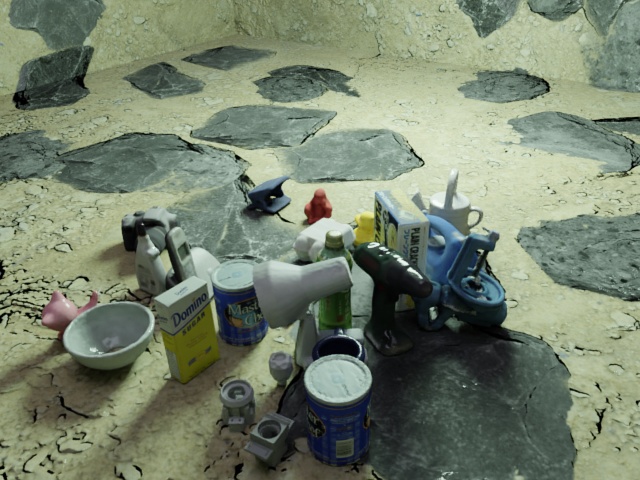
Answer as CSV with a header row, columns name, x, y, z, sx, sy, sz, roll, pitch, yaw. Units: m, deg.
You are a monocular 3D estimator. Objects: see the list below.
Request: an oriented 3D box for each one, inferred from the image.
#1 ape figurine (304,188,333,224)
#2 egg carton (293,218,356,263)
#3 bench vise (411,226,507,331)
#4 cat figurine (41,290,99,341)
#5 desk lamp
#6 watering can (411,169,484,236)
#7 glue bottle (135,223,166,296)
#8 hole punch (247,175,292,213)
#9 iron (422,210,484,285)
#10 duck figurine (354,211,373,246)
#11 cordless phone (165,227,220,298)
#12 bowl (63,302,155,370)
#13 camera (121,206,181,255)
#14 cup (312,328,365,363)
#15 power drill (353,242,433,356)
name,x,y,z,sx,sy,sz,roll,pitch,yaw
ape figurine,-0.002,-0.096,1.543,0.077,0.092,0.076,13,34,23
egg carton,0.013,0.005,1.397,0.107,0.069,0.151,21,37,32
bench vise,0.271,0.082,1.113,0.207,0.220,0.121,-8,32,-11
cat figurine,-0.491,0.147,1.135,0.067,0.118,0.128,25,40,36
desk lamp,-0.016,0.128,1.054,0.203,0.214,0.118,-4,31,-4
watering can,0.310,-0.082,1.408,0.173,0.194,0.101,-2,31,0
glue bottle,-0.376,0.040,1.254,0.077,0.173,0.037,18,36,29
hole punch,-0.146,-0.138,1.620,0.100,0.091,0.109,16,35,27
iron,0.266,0.004,1.319,0.119,0.141,0.257,-15,34,-21
duck figurine,0.124,-0.028,1.431,0.078,0.086,0.104,-26,39,-35
cordless phone,-0.276,0.041,1.236,0.094,0.185,0.148,7,32,13
bowl,-0.395,0.194,1.094,0.167,0.075,0.167,-1,31,1
camera,-0.429,-0.017,1.421,0.143,0.101,0.136,-1,31,2
cup,0.033,0.221,1.013,0.091,0.095,0.117,-1,31,1
power drill,0.135,0.110,1.084,0.076,0.209,0.228,-15,34,-21
